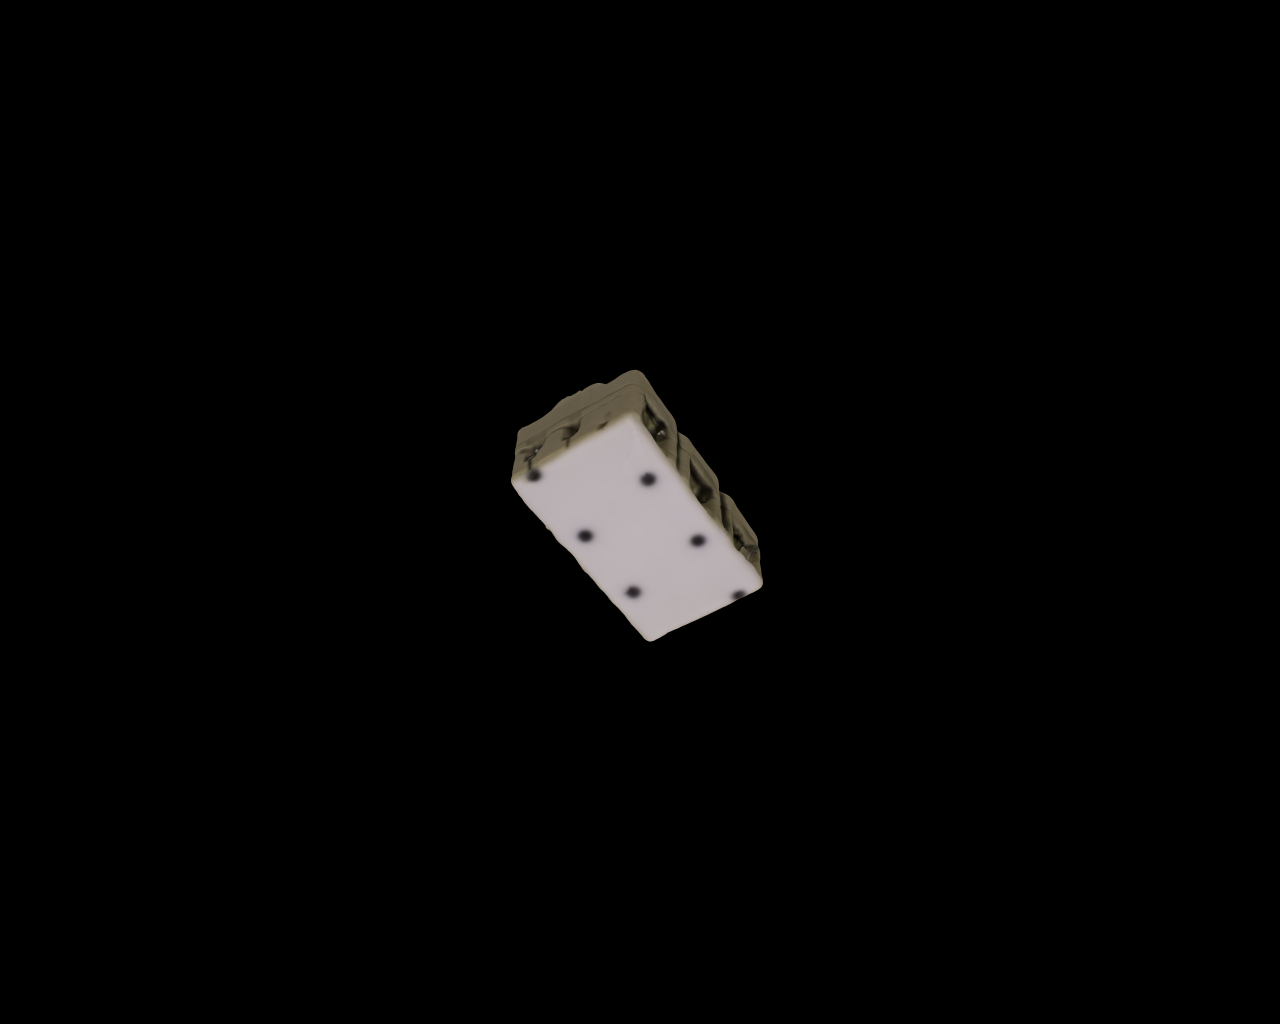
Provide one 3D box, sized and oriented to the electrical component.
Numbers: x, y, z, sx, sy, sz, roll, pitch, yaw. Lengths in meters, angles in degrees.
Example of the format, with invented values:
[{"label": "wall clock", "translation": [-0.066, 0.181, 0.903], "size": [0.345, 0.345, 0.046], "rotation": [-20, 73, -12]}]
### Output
[{"label": "electrical component", "translation": [0.001, -0.003, 0.650], "size": [0.089, 0.150, 0.062], "rotation": [-27, 32, 18]}]
